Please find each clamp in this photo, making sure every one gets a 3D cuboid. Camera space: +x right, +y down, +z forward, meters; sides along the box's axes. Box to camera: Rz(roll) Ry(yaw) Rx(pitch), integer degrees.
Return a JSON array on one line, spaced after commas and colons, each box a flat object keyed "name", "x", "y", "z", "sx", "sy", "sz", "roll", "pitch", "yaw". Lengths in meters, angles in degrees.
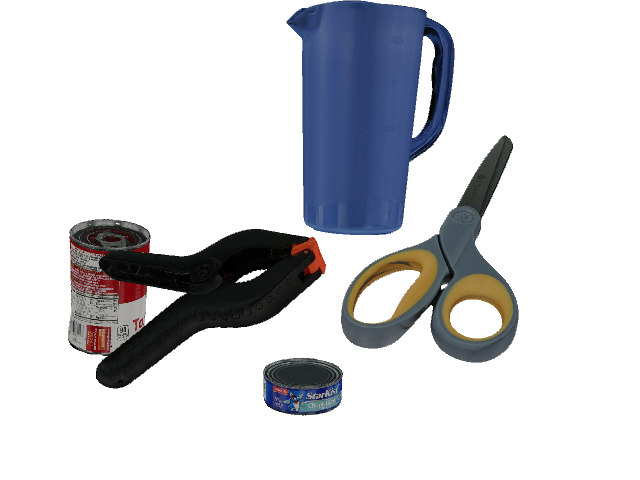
[{"name": "clamp", "x": -0.082, "y": 0.042, "z": 0.738, "sx": 0.172, "sy": 0.120, "sz": 0.039, "roll": -12, "pitch": -39, "yaw": 14}]

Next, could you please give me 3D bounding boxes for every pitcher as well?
[{"name": "pitcher", "x": 0.051, "y": -0.131, "z": 1.143, "sx": 0.149, "sy": 0.243, "sz": 0.144, "roll": 6, "pitch": 8, "yaw": 24}]

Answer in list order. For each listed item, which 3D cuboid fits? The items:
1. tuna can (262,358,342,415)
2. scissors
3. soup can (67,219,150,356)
[{"name": "tuna can", "x": -0.019, "y": 0.156, "z": 1.145, "sx": 0.086, "sy": 0.034, "sz": 0.086, "roll": 1, "pitch": 14, "yaw": -1}, {"name": "scissors", "x": 0.090, "y": 0.002, "z": 0.577, "sx": 0.096, "sy": 0.016, "sz": 0.201, "roll": 25, "pitch": 45, "yaw": 30}, {"name": "soup can", "x": -0.184, "y": 0.041, "z": 0.924, "sx": 0.068, "sy": 0.102, "sz": 0.068, "roll": 6, "pitch": 20, "yaw": -2}]
